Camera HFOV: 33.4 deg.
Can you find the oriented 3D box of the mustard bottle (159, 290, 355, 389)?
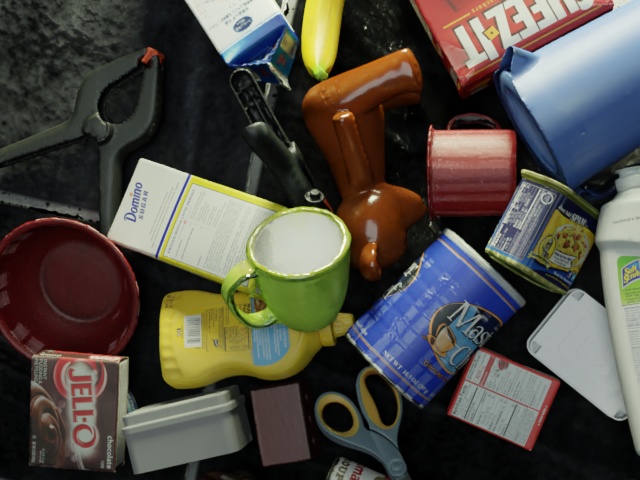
[{"bbox_3d":[-0.060,0.091,1.057,0.192,0.058,0.096,-7,67,9],"label":"mustard bottle"}]

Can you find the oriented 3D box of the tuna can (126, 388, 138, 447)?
[{"bbox_3d":[-0.232,0.183,1.096,0.086,0.033,0.086,-1,87,10],"label":"tuna can"}]

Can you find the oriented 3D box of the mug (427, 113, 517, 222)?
[{"bbox_3d":[0.147,-0.073,1.020,0.081,0.093,0.117,0,54,10],"label":"mug"}]

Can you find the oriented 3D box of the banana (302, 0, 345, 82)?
[{"bbox_3d":[0.012,-0.242,1.064,0.037,0.070,0.198,13,79,-25],"label":"banana"}]

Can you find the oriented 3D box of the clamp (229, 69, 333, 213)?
[{"bbox_3d":[-0.039,-0.086,1.037,0.039,0.171,0.120,-22,46,11],"label":"clamp"}]

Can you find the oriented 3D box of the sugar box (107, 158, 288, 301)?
[{"bbox_3d":[-0.117,-0.012,1.062,0.176,0.048,0.093,20,84,26],"label":"sugar box"}]

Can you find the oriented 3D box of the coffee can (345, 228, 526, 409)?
[{"bbox_3d":[0.108,0.073,1.006,0.103,0.102,0.140,44,93,9],"label":"coffee can"}]

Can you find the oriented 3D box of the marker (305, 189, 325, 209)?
[{"bbox_3d":[-0.007,0.001,1.037,0.020,0.020,0.121,11,130,10],"label":"marker"}]

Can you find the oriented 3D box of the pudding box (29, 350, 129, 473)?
[{"bbox_3d":[-0.238,0.168,1.055,0.090,0.039,0.113,3,95,10],"label":"pudding box"}]

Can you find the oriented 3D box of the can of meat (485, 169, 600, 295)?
[{"bbox_3d":[0.206,-0.004,0.973,0.058,0.102,0.084,27,90,47],"label":"can of meat"}]

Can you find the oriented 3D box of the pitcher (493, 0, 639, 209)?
[{"bbox_3d":[0.297,-0.147,0.984,0.243,0.149,0.145,-30,68,4],"label":"pitcher"}]

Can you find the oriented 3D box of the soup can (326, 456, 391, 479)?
[{"bbox_3d":[0.052,0.258,1.025,0.102,0.068,0.068,21,91,11],"label":"soup can"}]

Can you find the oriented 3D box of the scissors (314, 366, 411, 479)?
[{"bbox_3d":[0.052,0.212,1.006,0.096,0.016,0.202,-9,57,-3],"label":"scissors"}]

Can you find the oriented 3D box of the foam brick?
[{"bbox_3d":[-0.033,0.180,1.052,0.051,0.053,0.078,-10,86,9],"label":"foam brick"}]

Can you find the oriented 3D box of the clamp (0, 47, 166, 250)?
[{"bbox_3d":[-0.221,-0.103,1.109,0.164,0.036,0.210,43,97,7],"label":"clamp"}]

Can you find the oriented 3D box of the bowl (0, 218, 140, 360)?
[{"bbox_3d":[-0.253,0.050,1.084,0.162,0.055,0.162,3,106,9],"label":"bowl"}]

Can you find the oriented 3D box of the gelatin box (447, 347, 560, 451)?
[{"bbox_3d":[0.176,0.151,1.029,0.089,0.030,0.073,23,92,11],"label":"gelatin box"}]

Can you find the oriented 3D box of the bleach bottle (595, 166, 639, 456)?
[{"bbox_3d":[0.304,0.058,0.935,0.103,0.068,0.251,-10,84,14],"label":"bleach bottle"}]

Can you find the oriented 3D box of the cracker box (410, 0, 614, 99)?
[{"bbox_3d":[0.160,-0.272,1.034,0.164,0.072,0.214,-28,83,8],"label":"cracker box"}]
